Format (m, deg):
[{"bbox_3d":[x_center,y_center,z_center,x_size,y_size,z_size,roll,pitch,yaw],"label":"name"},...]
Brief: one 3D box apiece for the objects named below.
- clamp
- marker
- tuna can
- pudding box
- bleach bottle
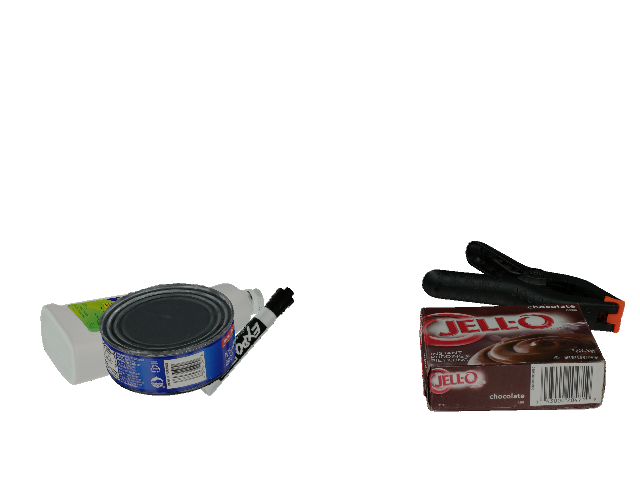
[{"bbox_3d":[0.187,0.040,0.959,0.171,0.039,0.120,16,28,16],"label":"clamp"},{"bbox_3d":[-0.066,0.088,0.956,0.020,0.121,0.020,37,-19,15],"label":"marker"},{"bbox_3d":[-0.097,0.063,0.685,0.086,0.034,0.086,-2,27,1],"label":"tuna can"},{"bbox_3d":[0.123,0.076,0.706,0.113,0.039,0.090,0,21,2],"label":"pudding box"},{"bbox_3d":[-0.184,0.092,1.225,0.250,0.068,0.103,-13,33,-31],"label":"bleach bottle"}]
